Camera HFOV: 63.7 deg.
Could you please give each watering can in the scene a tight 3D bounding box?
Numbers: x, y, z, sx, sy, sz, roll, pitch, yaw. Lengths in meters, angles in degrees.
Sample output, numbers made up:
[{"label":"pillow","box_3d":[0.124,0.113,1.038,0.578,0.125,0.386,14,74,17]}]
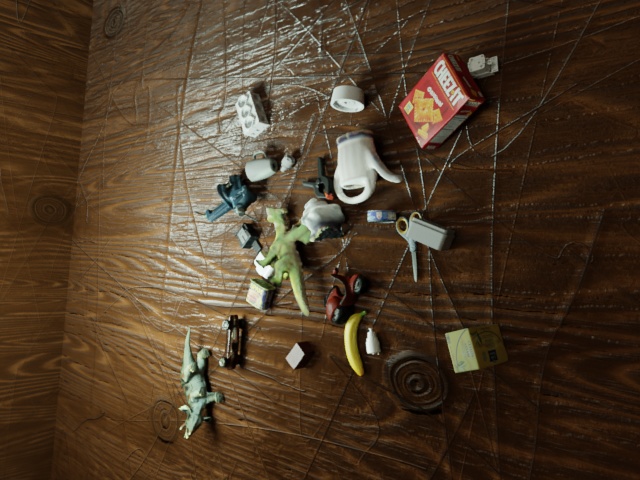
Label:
[{"label":"watering can","box_3d":[0.137,-0.232,1.562,0.345,0.104,0.226,-15,77,59]}]

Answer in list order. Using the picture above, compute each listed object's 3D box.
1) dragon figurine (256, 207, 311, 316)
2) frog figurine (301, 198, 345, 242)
[{"label":"dragon figurine","box_3d":[-0.081,0.036,1.751,0.240,0.121,0.417,-52,56,14]},{"label":"frog figurine","box_3d":[0.005,-0.084,1.679,0.137,0.120,0.163,-19,60,5]}]
